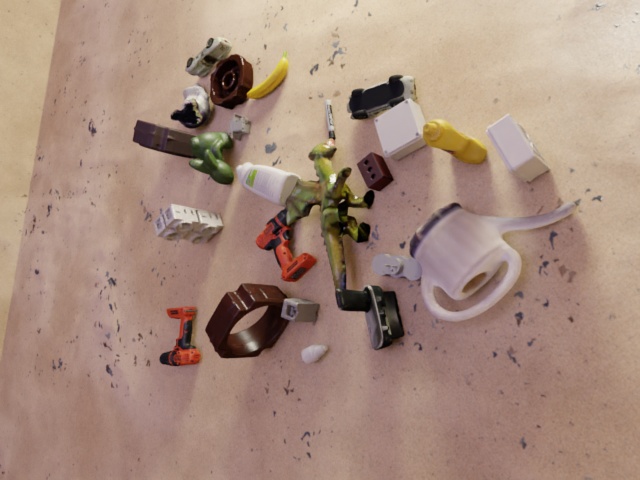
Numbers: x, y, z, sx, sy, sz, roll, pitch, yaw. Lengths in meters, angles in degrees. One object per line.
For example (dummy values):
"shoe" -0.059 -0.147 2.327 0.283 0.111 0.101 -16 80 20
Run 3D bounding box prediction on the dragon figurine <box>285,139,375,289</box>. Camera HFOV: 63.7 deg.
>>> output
"dragon figurine" 0.004 -0.067 1.332 0.243 0.121 0.412 7 85 45

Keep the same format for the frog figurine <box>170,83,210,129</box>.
"frog figurine" -0.435 -0.468 1.799 0.135 0.122 0.163 -49 19 33

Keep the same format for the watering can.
"watering can" 0.326 0.004 1.058 0.346 0.103 0.228 -47 56 8
